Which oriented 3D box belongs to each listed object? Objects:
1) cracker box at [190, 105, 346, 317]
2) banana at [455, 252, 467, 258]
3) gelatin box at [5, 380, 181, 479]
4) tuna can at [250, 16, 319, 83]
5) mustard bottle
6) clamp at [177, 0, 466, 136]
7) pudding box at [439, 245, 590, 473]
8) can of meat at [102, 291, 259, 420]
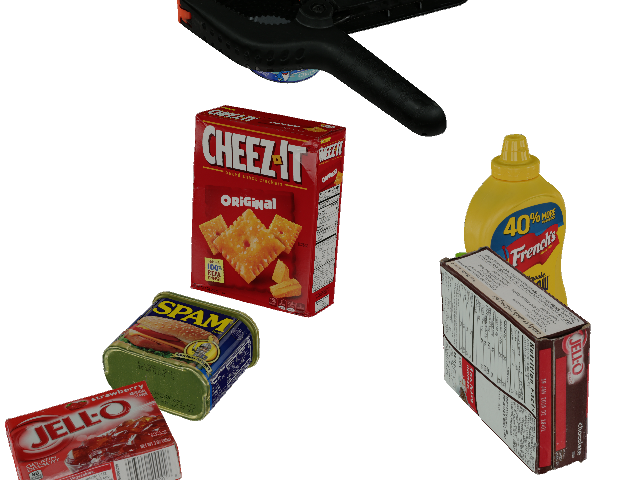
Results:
[{"bbox_3d":[-0.064,-0.033,1.217,0.164,0.214,0.072,13,22,26],"label":"cracker box"},{"bbox_3d":[0.212,0.064,1.132,0.069,0.037,0.198,-28,37,0],"label":"banana"},{"bbox_3d":[-0.135,0.122,0.627,0.089,0.030,0.073,-14,27,-19],"label":"gelatin box"},{"bbox_3d":[-0.033,-0.186,0.976,0.086,0.086,0.034,0,-32,-11],"label":"tuna can"},{"bbox_3d":[0.171,0.002,0.931,0.096,0.192,0.058,-14,23,-23],"label":"mustard bottle"},{"bbox_3d":[0.001,-0.140,0.737,0.210,0.164,0.036,6,-42,1],"label":"clamp"},{"bbox_3d":[0.111,0.066,0.620,0.039,0.090,0.114,-14,27,-20],"label":"pudding box"},{"bbox_3d":[-0.113,0.093,0.866,0.102,0.057,0.083,14,33,21],"label":"can of meat"}]
